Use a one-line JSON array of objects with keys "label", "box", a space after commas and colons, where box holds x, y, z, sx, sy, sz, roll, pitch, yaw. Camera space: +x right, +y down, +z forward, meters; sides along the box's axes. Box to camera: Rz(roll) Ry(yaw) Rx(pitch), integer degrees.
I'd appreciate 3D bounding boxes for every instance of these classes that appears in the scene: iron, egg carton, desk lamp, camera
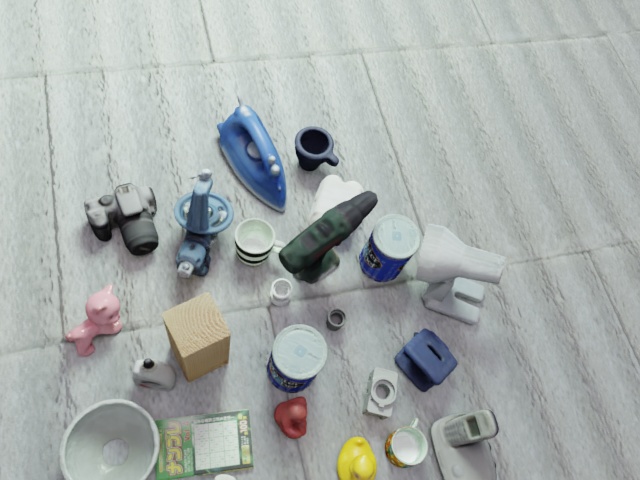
[{"label": "iron", "box": [-0.135, -0.197, 1.290, 0.119, 0.141, 0.258, -25, 72, -20]}, {"label": "egg carton", "box": [0.037, -0.076, 1.305, 0.107, 0.069, 0.150, 17, 63, -2]}, {"label": "desk lamp", "box": [0.282, 0.069, 1.203, 0.203, 0.213, 0.118, 21, 63, 0]}, {"label": "camera", "box": [-0.401, -0.038, 1.189, 0.143, 0.101, 0.136, -19, 70, -18]}]

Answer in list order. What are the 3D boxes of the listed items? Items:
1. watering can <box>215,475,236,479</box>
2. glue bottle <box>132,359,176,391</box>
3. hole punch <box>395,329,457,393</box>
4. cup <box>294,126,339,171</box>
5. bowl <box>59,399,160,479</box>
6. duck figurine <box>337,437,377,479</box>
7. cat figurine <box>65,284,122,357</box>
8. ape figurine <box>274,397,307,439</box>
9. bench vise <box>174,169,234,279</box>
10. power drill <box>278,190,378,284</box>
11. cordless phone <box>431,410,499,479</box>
[{"label": "watering can", "box": [-0.176, 0.481, 0.937, 0.101, 0.194, 0.173, -7, 67, -13]}, {"label": "glue bottle", "box": [-0.305, 0.239, 1.038, 0.078, 0.173, 0.037, 7, 64, -7]}, {"label": "hole punch", "box": [0.223, 0.241, 1.180, 0.101, 0.091, 0.108, -37, 76, -23]}, {"label": "cup", "box": [-0.008, -0.197, 1.339, 0.117, 0.095, 0.092, 38, 65, 8]}, {"label": "bowl", "box": [-0.367, 0.373, 1.018, 0.167, 0.074, 0.167, 4, 65, -8]}, {"label": "duck figurine", "box": [0.075, 0.422, 1.071, 0.077, 0.086, 0.104, 5, 65, -8]}, {"label": "cat figurine", "box": [-0.427, 0.149, 1.088, 0.067, 0.117, 0.128, 41, 65, 10]}, {"label": "ape figurine", "box": [-0.048, 0.332, 1.087, 0.076, 0.092, 0.078, 30, 64, 5]}, {"label": "bench vise", "box": [-0.232, -0.031, 1.151, 0.121, 0.219, 0.207, -2, 66, -11]}, {"label": "power drill", "box": [0.011, 0.004, 1.185, 0.230, 0.208, 0.075, -36, 76, -23]}, {"label": "cordless phone", "box": [0.288, 0.393, 1.069, 0.094, 0.185, 0.147, -11, 68, -15]}]
